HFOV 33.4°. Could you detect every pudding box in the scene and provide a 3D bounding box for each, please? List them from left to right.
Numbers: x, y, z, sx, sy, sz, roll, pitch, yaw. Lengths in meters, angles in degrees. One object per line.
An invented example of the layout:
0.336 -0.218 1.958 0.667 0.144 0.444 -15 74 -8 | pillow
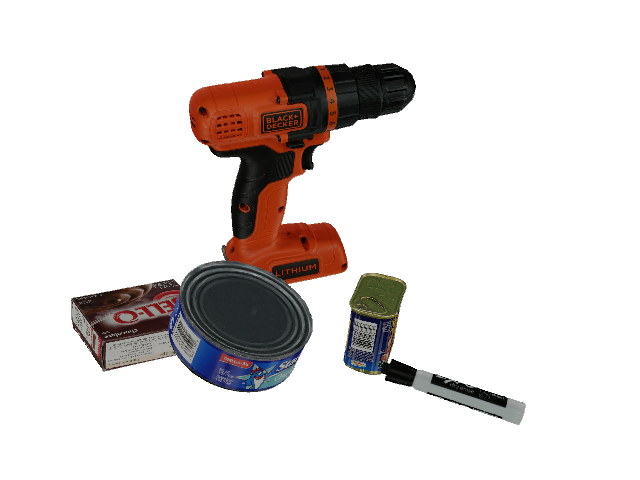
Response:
-0.175 0.081 1.040 0.113 0.039 0.090 -12 29 -28 | pudding box

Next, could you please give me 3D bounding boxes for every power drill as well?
-0.013 -0.056 0.880 0.184 0.188 0.057 -9 36 -14 | power drill

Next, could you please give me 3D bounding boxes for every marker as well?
0.108 0.124 0.878 0.121 0.020 0.020 18 2 5 | marker

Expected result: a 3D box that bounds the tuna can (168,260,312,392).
-0.050 0.053 0.664 0.086 0.034 0.086 16 35 -12 | tuna can

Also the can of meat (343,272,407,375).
0.064 0.099 1.273 0.057 0.084 0.102 12 26 8 | can of meat
